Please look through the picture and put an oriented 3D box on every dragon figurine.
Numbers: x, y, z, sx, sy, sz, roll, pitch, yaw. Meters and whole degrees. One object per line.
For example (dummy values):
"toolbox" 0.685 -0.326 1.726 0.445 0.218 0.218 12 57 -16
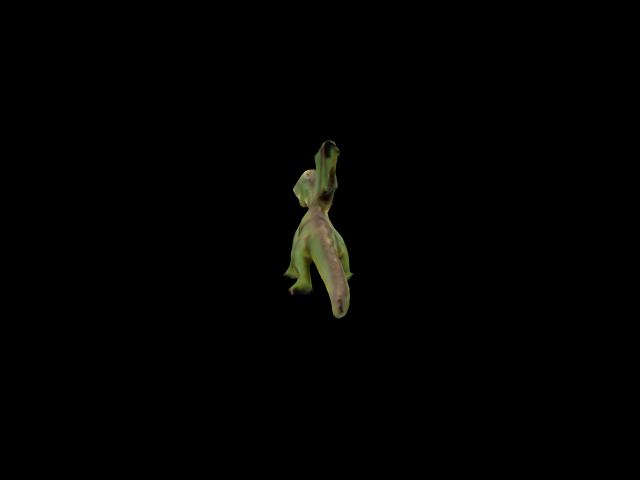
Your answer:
"dragon figurine" 0.003 -0.043 0.850 0.122 0.241 0.413 -2 9 -11
